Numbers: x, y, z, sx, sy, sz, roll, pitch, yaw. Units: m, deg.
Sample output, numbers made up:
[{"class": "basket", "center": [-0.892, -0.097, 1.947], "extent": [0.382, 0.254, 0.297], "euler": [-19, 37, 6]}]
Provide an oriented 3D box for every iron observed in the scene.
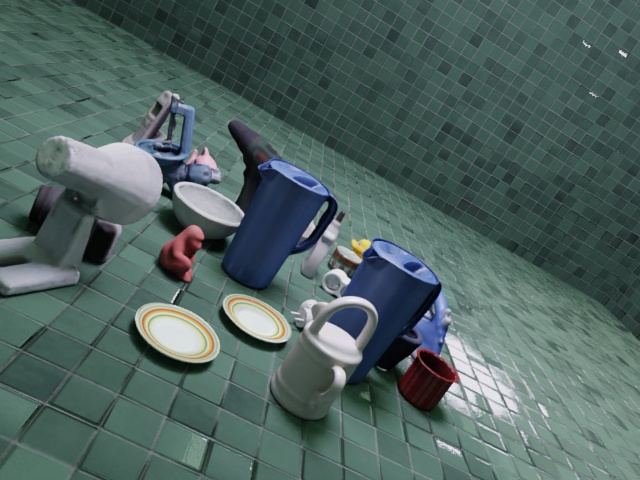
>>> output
[{"class": "iron", "center": [0.248, 0.176, 1.310], "extent": [0.119, 0.141, 0.258], "euler": [25, 18, -19]}]

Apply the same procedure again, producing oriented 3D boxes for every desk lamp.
[{"class": "desk lamp", "center": [-0.343, -0.044, 0.801], "extent": [0.117, 0.213, 0.204], "euler": [36, 18, 16]}]

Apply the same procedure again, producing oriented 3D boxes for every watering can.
[{"class": "watering can", "center": [0.010, 0.160, 0.862], "extent": [0.101, 0.194, 0.172], "euler": [15, 23, -42]}]

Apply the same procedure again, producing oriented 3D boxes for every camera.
[{"class": "camera", "center": [-0.388, -0.051, 0.936], "extent": [0.137, 0.100, 0.143], "euler": [23, 19, -24]}]

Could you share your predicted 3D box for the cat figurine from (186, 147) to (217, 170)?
[{"class": "cat figurine", "center": [-0.299, -0.178, 1.411], "extent": [0.067, 0.117, 0.127], "euler": [17, 22, -38]}]

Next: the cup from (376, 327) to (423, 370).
[{"class": "cup", "center": [0.134, 0.199, 1.132], "extent": [0.092, 0.095, 0.117], "euler": [18, 22, -37]}]

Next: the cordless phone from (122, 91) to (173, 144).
[{"class": "cordless phone", "center": [-0.386, -0.257, 1.368], "extent": [0.147, 0.185, 0.094], "euler": [43, 20, 33]}]

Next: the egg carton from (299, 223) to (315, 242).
[{"class": "egg carton", "center": [-0.083, -0.048, 1.496], "extent": [0.151, 0.069, 0.107], "euler": [26, 18, -18]}]

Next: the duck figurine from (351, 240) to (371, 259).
[{"class": "duck figurine", "center": [0.114, 0.043, 1.549], "extent": [0.104, 0.086, 0.078], "euler": [36, 18, 16]}]

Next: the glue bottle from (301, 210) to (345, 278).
[{"class": "glue bottle", "center": [0.012, 0.005, 1.334], "extent": [0.037, 0.173, 0.078], "euler": [29, 17, -6]}]

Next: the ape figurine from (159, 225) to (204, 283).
[{"class": "ape figurine", "center": [-0.238, 0.016, 1.018], "extent": [0.076, 0.092, 0.078], "euler": [34, 17, 8]}]

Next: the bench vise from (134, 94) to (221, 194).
[{"class": "bench vise", "center": [-0.315, -0.206, 1.289], "extent": [0.208, 0.219, 0.121], "euler": [16, 22, -40]}]

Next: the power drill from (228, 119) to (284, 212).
[{"class": "power drill", "center": [-0.174, -0.151, 1.392], "extent": [0.229, 0.208, 0.076], "euler": [36, 18, 14]}]

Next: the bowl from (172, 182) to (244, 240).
[{"class": "bowl", "center": [-0.246, -0.050, 1.218], "extent": [0.168, 0.074, 0.167], "euler": [28, 17, -9]}]
